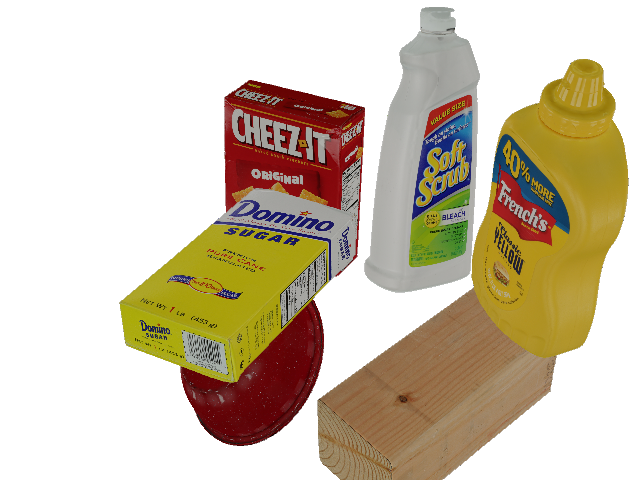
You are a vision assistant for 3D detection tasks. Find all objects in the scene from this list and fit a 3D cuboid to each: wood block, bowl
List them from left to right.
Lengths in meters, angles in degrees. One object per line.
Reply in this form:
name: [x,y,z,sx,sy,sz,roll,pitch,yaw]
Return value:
bowl: [-0.076,0.102,0.973,0.162,0.162,0.055,0,-22,41]
wood block: [0.104,0.134,0.927,0.205,0.090,0.091,-32,50,-28]

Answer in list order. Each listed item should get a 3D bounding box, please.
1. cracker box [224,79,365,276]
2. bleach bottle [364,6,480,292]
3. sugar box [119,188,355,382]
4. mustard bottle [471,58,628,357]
cracker box: [-0.036,-0.075,1.326,0.164,0.214,0.072,17,35,22]
bleach bottle: [0.094,-0.084,0.973,0.102,0.251,0.068,-11,23,-27]
sugar box: [-0.054,0.025,0.775,0.093,0.048,0.176,16,40,24]
mustard bottle: [0.139,-0.024,0.638,0.058,0.192,0.096,-14,46,-18]
